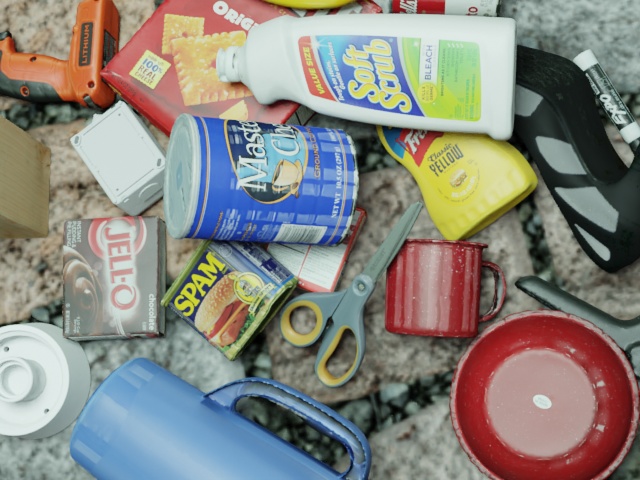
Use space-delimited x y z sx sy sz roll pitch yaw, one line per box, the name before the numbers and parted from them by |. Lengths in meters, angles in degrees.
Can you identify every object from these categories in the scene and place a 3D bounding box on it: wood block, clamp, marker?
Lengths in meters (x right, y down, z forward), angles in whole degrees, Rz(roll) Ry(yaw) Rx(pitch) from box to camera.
wood block | -0.313 -0.061 0.927 0.090 0.206 0.091 -2 81 5
clamp | 0.273 0.116 0.925 0.210 0.036 0.164 2 84 10
marker | 0.269 -0.118 0.968 0.020 0.020 0.121 -30 80 1

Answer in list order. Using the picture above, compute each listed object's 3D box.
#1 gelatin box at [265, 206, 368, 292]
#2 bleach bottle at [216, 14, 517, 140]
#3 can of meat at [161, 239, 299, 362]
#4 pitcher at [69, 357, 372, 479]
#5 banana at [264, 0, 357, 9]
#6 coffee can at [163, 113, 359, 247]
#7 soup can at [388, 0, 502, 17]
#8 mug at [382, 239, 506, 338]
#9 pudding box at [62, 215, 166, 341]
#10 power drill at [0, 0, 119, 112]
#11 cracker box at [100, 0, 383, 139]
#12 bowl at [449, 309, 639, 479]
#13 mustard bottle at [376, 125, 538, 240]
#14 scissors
gelatin box | -0.006 0.001 0.975 0.073 0.030 0.089 21 86 10
bleach bottle | 0.037 -0.138 0.899 0.251 0.068 0.102 2 108 12
can of meat | -0.079 0.046 0.949 0.084 0.057 0.102 40 118 6
pitcher | -0.083 0.196 0.908 0.243 0.145 0.149 32 51 12
banana | -0.052 -0.246 0.932 0.198 0.037 0.070 34 122 5
coffee can | -0.051 -0.048 0.891 0.140 0.103 0.103 3 81 -20
soup can | 0.115 -0.239 0.978 0.102 0.068 0.068 4 82 6
mug | 0.109 0.043 0.933 0.117 0.093 0.081 4 86 -23
pudding box | -0.189 0.035 0.984 0.090 0.039 0.113 -3 81 6
power drill | -0.289 -0.193 1.021 0.188 0.057 0.184 0 85 9
cracker box | -0.069 -0.174 0.986 0.164 0.072 0.213 41 87 10
bowl | 0.186 0.137 0.895 0.162 0.055 0.162 -2 82 14
mustard bottle | 0.104 -0.100 0.957 0.096 0.058 0.192 -39 76 30
scissors | 0.020 0.037 0.924 0.096 0.016 0.202 27 119 22
